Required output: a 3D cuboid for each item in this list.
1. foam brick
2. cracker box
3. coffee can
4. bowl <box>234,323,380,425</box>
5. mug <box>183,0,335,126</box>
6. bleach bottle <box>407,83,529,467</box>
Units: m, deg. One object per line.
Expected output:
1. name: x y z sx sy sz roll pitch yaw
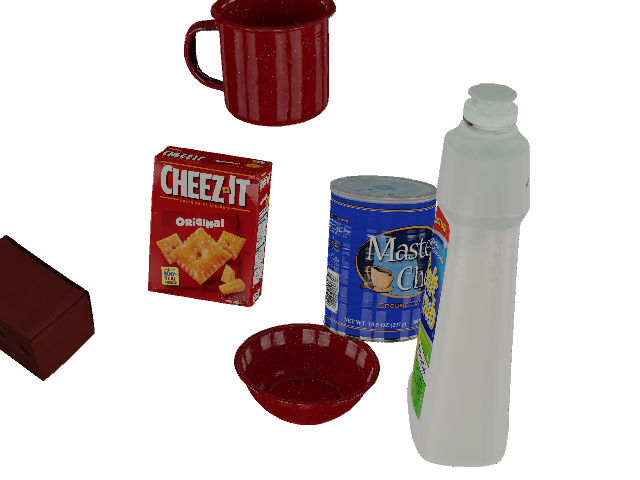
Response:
1. foam brick: -0.197 0.045 0.712 0.078 0.051 0.053 31 -34 19
2. cracker box: -0.165 -0.019 1.575 0.164 0.214 0.072 9 21 9
3. coffee can: 0.057 0.015 1.028 0.103 0.140 0.103 3 14 -1
4. bowl: -0.016 0.157 1.190 0.162 0.055 0.162 2 27 -1
5. mug: -0.046 -0.139 0.812 0.117 0.081 0.093 2 32 5
6. bleach bottle: 0.096 0.019 0.679 0.068 0.251 0.102 2 30 1
